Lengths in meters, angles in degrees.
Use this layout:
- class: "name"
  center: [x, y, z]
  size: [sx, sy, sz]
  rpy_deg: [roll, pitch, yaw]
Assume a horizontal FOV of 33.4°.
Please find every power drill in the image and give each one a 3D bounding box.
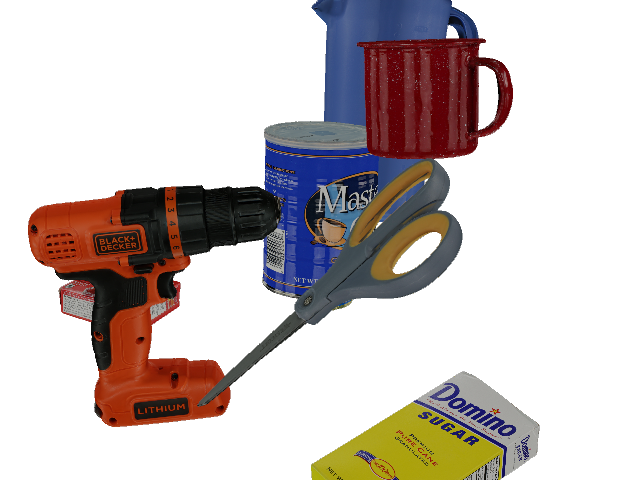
- class: "power drill"
  center: [-0.115, 0.047, 0.812]
  size: [0.184, 0.188, 0.057]
  rpy_deg: [-5, 26, -1]

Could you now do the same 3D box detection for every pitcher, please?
- class: "pitcher"
  center: [0.074, -0.146, 1.148]
  size: [0.149, 0.243, 0.144]
  rpy_deg: [9, 10, 25]

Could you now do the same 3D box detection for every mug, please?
- class: "mug"
  center: [0.083, -0.103, 0.767]
  size: [0.117, 0.081, 0.093]
  rpy_deg: [6, 14, 32]

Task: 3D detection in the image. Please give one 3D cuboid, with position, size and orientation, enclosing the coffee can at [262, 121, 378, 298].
- class: "coffee can"
  center: [0.000, -0.029, 0.951]
  size: [0.103, 0.140, 0.103]
  rpy_deg: [2, 16, -1]

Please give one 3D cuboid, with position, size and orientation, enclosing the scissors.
- class: "scissors"
  center: [0.008, 0.039, 0.597]
  size: [0.016, 0.202, 0.096]
  rpy_deg: [39, 3, -29]

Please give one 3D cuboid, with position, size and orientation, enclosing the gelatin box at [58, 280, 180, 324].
- class: "gelatin box"
  center: [-0.189, 0.053, 1.005]
  size: [0.089, 0.030, 0.073]
  rpy_deg: [14, 24, 23]

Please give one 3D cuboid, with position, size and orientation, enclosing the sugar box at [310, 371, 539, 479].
- class: "sugar box"
  center: [0.089, 0.182, 0.892]
  size: [0.176, 0.048, 0.093]
  rpy_deg: [-29, 43, -27]

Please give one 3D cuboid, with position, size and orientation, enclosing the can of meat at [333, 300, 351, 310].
- class: "can of meat"
  center: [-0.001, 0.019, 1.213]
  size: [0.057, 0.084, 0.102]
  rpy_deg: [-15, 39, -20]
